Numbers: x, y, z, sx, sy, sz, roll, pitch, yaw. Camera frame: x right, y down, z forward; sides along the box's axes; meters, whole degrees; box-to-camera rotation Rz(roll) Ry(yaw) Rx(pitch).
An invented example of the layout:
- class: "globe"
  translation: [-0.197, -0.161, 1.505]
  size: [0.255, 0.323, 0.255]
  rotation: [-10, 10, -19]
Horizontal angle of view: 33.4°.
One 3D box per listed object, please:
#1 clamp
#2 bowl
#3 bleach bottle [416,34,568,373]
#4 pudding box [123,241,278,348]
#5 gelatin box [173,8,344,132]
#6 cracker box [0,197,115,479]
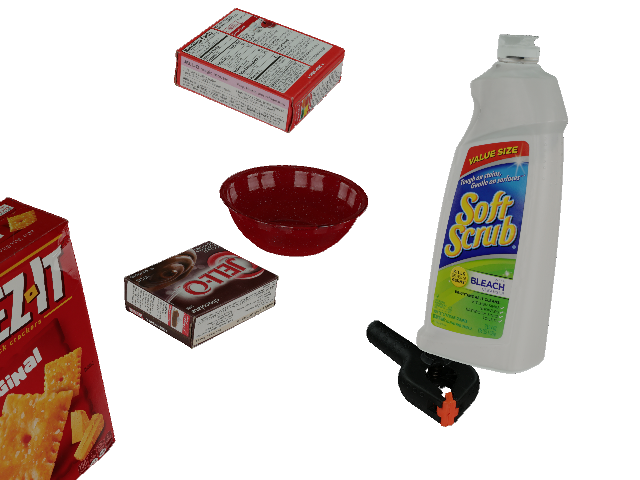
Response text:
- class: "clamp"
  translation: [0.123, 0.124, 1.067]
  size: [0.120, 0.039, 0.171]
  rotation: [-9, 29, -9]
- class: "bowl"
  translation: [-0.031, -0.027, 1.164]
  size: [0.162, 0.055, 0.162]
  rotation: [4, 27, -2]
- class: "bleach bottle"
  translation: [0.134, -0.031, 0.820]
  size: [0.103, 0.251, 0.067]
  rotation: [13, 16, 37]
- class: "pudding box"
  translation: [-0.108, 0.047, 0.971]
  size: [0.090, 0.039, 0.113]
  rotation: [24, 34, 32]
- class: "gelatin box"
  translation: [-0.040, -0.113, 0.700]
  size: [0.089, 0.030, 0.073]
  rotation: [23, 43, 16]
- class: "cracker box"
  translation: [-0.233, 0.104, 0.748]
  size: [0.072, 0.214, 0.164]
  rotation: [17, 38, 28]
